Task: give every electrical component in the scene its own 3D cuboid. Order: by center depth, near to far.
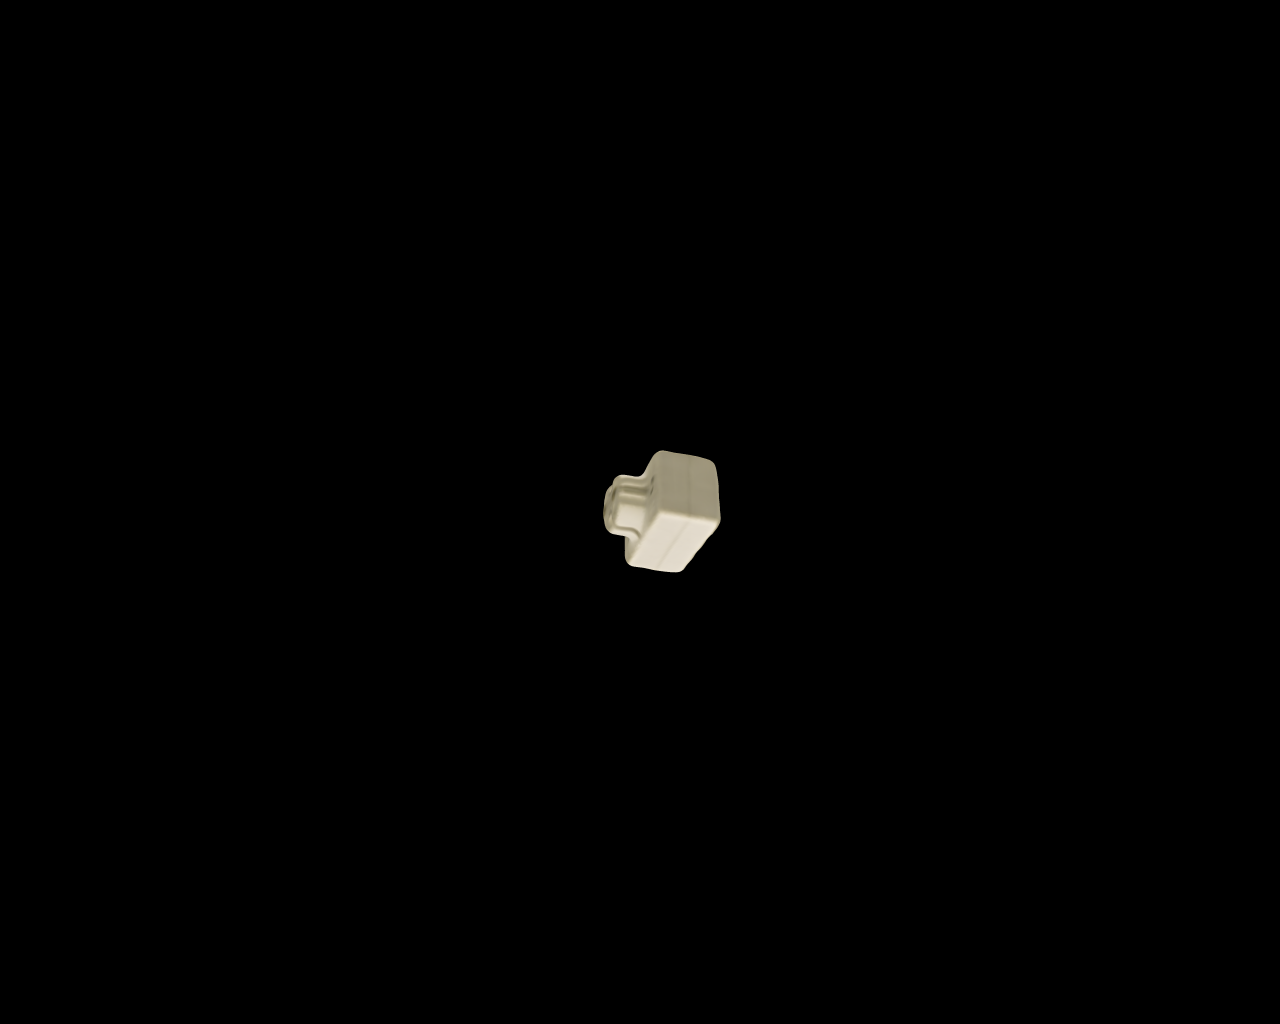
[{"bbox_3d":[0.001,-0.003,0.650,0.077,0.047,0.065,10,-34,-15],"label":"electrical component"}]
